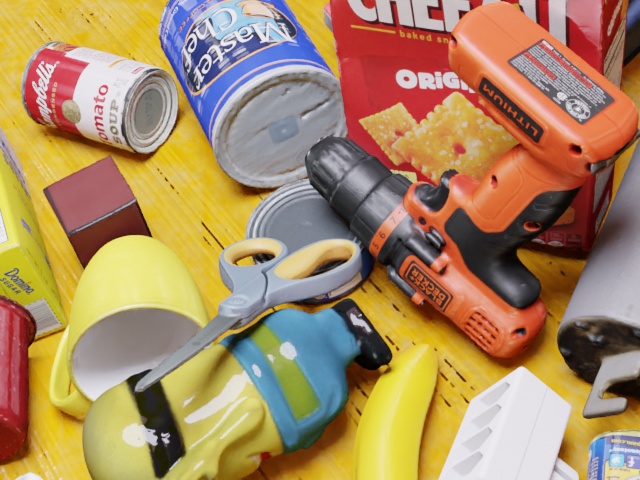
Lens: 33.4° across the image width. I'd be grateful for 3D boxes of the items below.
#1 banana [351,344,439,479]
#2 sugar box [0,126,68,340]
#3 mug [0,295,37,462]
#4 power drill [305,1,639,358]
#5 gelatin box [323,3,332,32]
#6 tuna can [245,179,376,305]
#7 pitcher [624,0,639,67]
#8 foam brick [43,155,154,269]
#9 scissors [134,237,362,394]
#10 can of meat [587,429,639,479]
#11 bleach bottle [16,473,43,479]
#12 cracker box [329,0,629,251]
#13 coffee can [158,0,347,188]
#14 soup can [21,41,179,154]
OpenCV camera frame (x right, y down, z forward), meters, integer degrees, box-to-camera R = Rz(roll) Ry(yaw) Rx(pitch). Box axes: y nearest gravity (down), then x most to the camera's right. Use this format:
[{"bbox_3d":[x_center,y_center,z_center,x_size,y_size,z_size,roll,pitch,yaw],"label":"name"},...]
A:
[{"bbox_3d":[0.049,0.142,0.586,0.069,0.037,0.198,6,50,-20],"label":"banana"},{"bbox_3d":[-0.226,-0.021,0.745,0.048,0.093,0.176,-21,50,-5],"label":"sugar box"},{"bbox_3d":[-0.223,0.082,0.647,0.093,0.117,0.081,-11,54,-1],"label":"mug"},{"bbox_3d":[0.080,-0.040,0.608,0.184,0.188,0.057,42,53,15],"label":"power drill"},{"bbox_3d":[0.057,-0.159,0.811,0.073,0.030,0.089,-36,77,-7],"label":"gelatin box"},{"bbox_3d":[-0.005,0.001,0.713,0.086,0.034,0.086,-7,50,8],"label":"tuna can"},{"bbox_3d":[0.124,-0.215,0.763,0.148,0.145,0.243,-11,54,-47],"label":"pitcher"},{"bbox_3d":[-0.145,-0.006,0.724,0.051,0.078,0.053,-28,52,-12],"label":"foam brick"},{"bbox_3d":[-0.056,0.034,0.610,0.096,0.016,0.201,14,27,40],"label":"scissors"},{"bbox_3d":[0.182,0.146,0.534,0.102,0.057,0.084,4,50,15],"label":"can of meat"},{"bbox_3d":[-0.042,0.181,0.502,0.251,0.068,0.102,28,39,16],"label":"bleach bottle"},{"bbox_3d":[0.097,-0.099,0.652,0.164,0.214,0.072,13,49,22],"label":"cracker box"},{"bbox_3d":[-0.050,-0.121,0.780,0.102,0.103,0.140,-23,50,-7],"label":"coffee can"},{"bbox_3d":[-0.169,-0.110,0.822,0.102,0.068,0.068,18,57,25],"label":"soup can"}]
